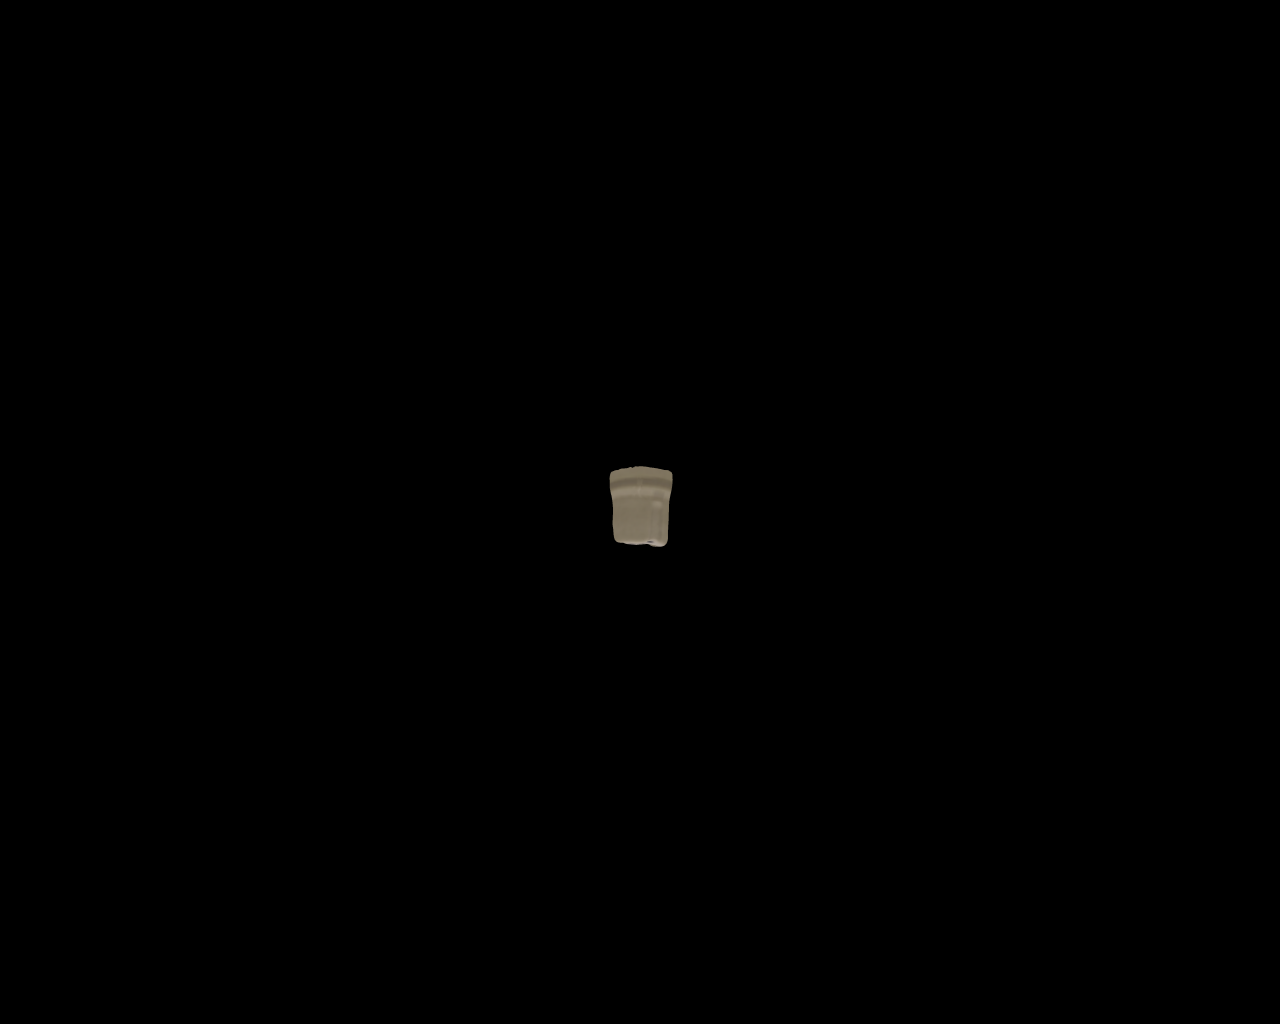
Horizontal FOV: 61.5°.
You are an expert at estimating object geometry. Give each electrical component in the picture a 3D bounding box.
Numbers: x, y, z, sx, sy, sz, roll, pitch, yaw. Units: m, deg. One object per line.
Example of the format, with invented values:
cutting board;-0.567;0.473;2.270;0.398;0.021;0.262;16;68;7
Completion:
electrical component;0.001;-0.003;0.650;0.040;0.046;0.040;0;-10;0
